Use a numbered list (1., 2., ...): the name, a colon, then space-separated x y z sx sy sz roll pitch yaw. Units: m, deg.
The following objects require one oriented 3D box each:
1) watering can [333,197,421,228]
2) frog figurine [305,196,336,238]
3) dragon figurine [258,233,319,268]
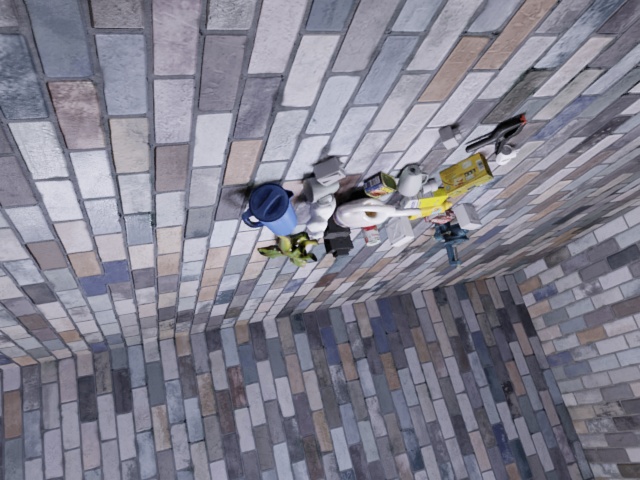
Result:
1. watering can: 0.200 -0.102 1.935 0.348 0.104 0.223 2 174 -39
2. frog figurine: 0.006 -0.091 1.810 0.123 0.162 0.135 -7 159 -24
3. dragon figurine: -0.153 0.044 2.193 0.241 0.124 0.405 -15 154 27
